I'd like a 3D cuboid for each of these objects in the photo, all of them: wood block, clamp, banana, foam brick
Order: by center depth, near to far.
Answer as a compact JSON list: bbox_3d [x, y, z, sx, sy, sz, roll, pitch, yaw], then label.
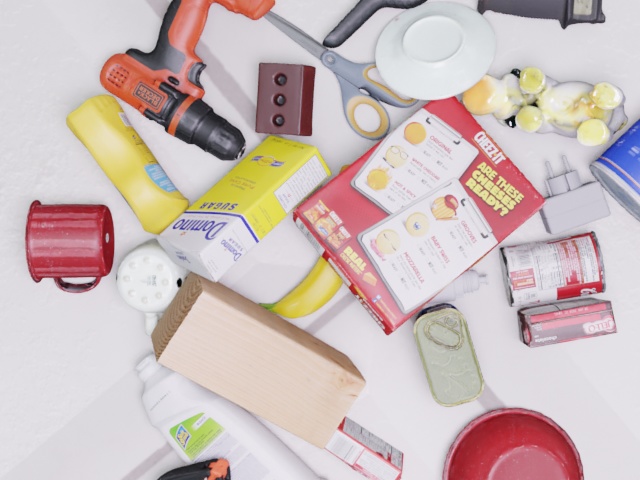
[{"bbox_3d":[-0.067,0.126,1.138,0.206,0.090,0.091,31,95,-18],"label":"wood block"},{"bbox_3d":[0.061,-0.293,1.163,0.171,0.039,0.120,-23,93,-1],"label":"clamp"},{"bbox_3d":[-0.037,-0.153,1.166,0.053,0.051,0.078,5,99,15],"label":"foam brick"},{"bbox_3d":[0.006,0.014,1.184,0.069,0.037,0.198,32,95,1],"label":"banana"},{"bbox_3d":[-0.151,0.323,1.187,0.164,0.036,0.210,41,118,-2],"label":"clamp"}]

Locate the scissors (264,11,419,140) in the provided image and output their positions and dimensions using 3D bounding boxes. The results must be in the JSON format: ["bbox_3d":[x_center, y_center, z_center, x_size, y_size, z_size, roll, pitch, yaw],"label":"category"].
[{"bbox_3d":[0.012,-0.179,1.184,0.202,0.016,0.096,21,97,7],"label":"scissors"}]

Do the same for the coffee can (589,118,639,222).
[{"bbox_3d":[0.369,-0.091,1.114,0.140,0.103,0.103,-45,89,5],"label":"coffee can"}]

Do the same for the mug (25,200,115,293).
[{"bbox_3d":[-0.275,0.011,1.189,0.081,0.093,0.117,-1,123,0],"label":"mug"}]

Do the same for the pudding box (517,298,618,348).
[{"bbox_3d":[0.258,0.087,1.128,0.090,0.113,0.039,-10,89,5],"label":"pudding box"}]

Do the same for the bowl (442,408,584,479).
[{"bbox_3d":[0.217,0.265,1.154,0.162,0.055,0.162,0,87,-6],"label":"bowl"}]

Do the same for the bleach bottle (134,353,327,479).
[{"bbox_3d":[-0.107,0.221,1.192,0.103,0.068,0.251,-44,87,12],"label":"bleach bottle"}]

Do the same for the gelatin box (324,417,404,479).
[{"bbox_3d":[0.049,0.233,1.174,0.089,0.073,0.030,33,96,1],"label":"gelatin box"}]

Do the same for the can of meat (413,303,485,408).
[{"bbox_3d":[0.138,0.121,1.155,0.057,0.084,0.102,-17,92,6],"label":"can of meat"}]

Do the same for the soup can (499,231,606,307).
[{"bbox_3d":[0.249,0.032,1.149,0.102,0.068,0.068,-10,92,6],"label":"soup can"}]

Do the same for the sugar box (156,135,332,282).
[{"bbox_3d":[-0.081,-0.037,1.129,0.176,0.093,0.048,-42,123,-21],"label":"sugar box"}]

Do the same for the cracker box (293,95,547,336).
[{"bbox_3d":[0.102,-0.028,1.131,0.213,0.072,0.164,-39,85,-9],"label":"cracker box"}]

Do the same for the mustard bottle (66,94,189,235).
[{"bbox_3d":[-0.197,-0.067,1.168,0.058,0.096,0.191,-36,90,5],"label":"mustard bottle"}]

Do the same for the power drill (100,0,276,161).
[{"bbox_3d":[-0.127,-0.201,1.172,0.184,0.057,0.188,32,96,3],"label":"power drill"}]
